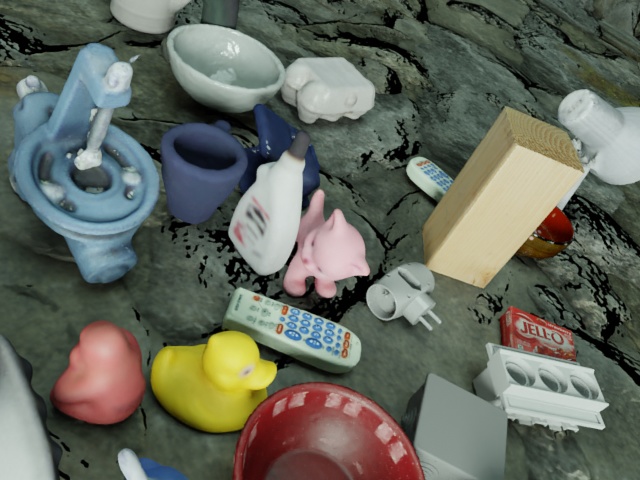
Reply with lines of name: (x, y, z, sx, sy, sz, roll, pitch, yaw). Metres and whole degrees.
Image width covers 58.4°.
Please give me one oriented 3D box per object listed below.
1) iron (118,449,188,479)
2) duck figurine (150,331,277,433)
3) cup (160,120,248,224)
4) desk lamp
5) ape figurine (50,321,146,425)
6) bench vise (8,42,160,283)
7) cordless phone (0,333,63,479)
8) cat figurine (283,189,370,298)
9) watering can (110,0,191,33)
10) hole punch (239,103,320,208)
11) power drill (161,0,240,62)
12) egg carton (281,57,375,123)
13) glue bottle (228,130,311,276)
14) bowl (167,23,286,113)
iron: (-0.045, 0.230, 0.332, 0.258, 0.141, 0.119, 38, 41, 12)
duck figurine: (-0.085, 0.108, 0.479, 0.104, 0.086, 0.077, 21, 41, -8)
cup: (-0.132, -0.074, 0.636, 0.092, 0.095, 0.118, 22, 41, -7)
desk lamp: (0.400, -0.129, 0.899, 0.204, 0.213, 0.117, 7, 44, -22)
ape figurine: (-0.168, 0.096, 0.441, 0.076, 0.092, 0.078, 44, 43, 18)
bench vise: (-0.226, -0.092, 0.505, 0.207, 0.219, 0.122, 37, 41, 10)
cordless phone: (-0.209, 0.102, 0.340, 0.094, 0.185, 0.147, -17, 57, -40)
cat figurine: (0.006, 0.002, 0.616, 0.067, 0.117, 0.127, 6, 45, -24)
watering can: (-0.242, -0.420, 0.857, 0.173, 0.194, 0.101, 12, 43, -18)
hole punch: (-0.046, -0.108, 0.722, 0.101, 0.091, 0.108, 7, 44, -23)
power drill: (-0.162, -0.353, 0.821, 0.230, 0.208, 0.075, -2, 48, -30)
egg carton: (0.014, -0.236, 0.906, 0.151, 0.069, 0.107, -17, 57, -40)
glue bottle: (-0.045, -0.044, 0.592, 0.037, 0.173, 0.078, -22, 61, -42)
bowl: (-0.137, -0.232, 0.812, 0.168, 0.074, 0.167, 16, 42, -14)
